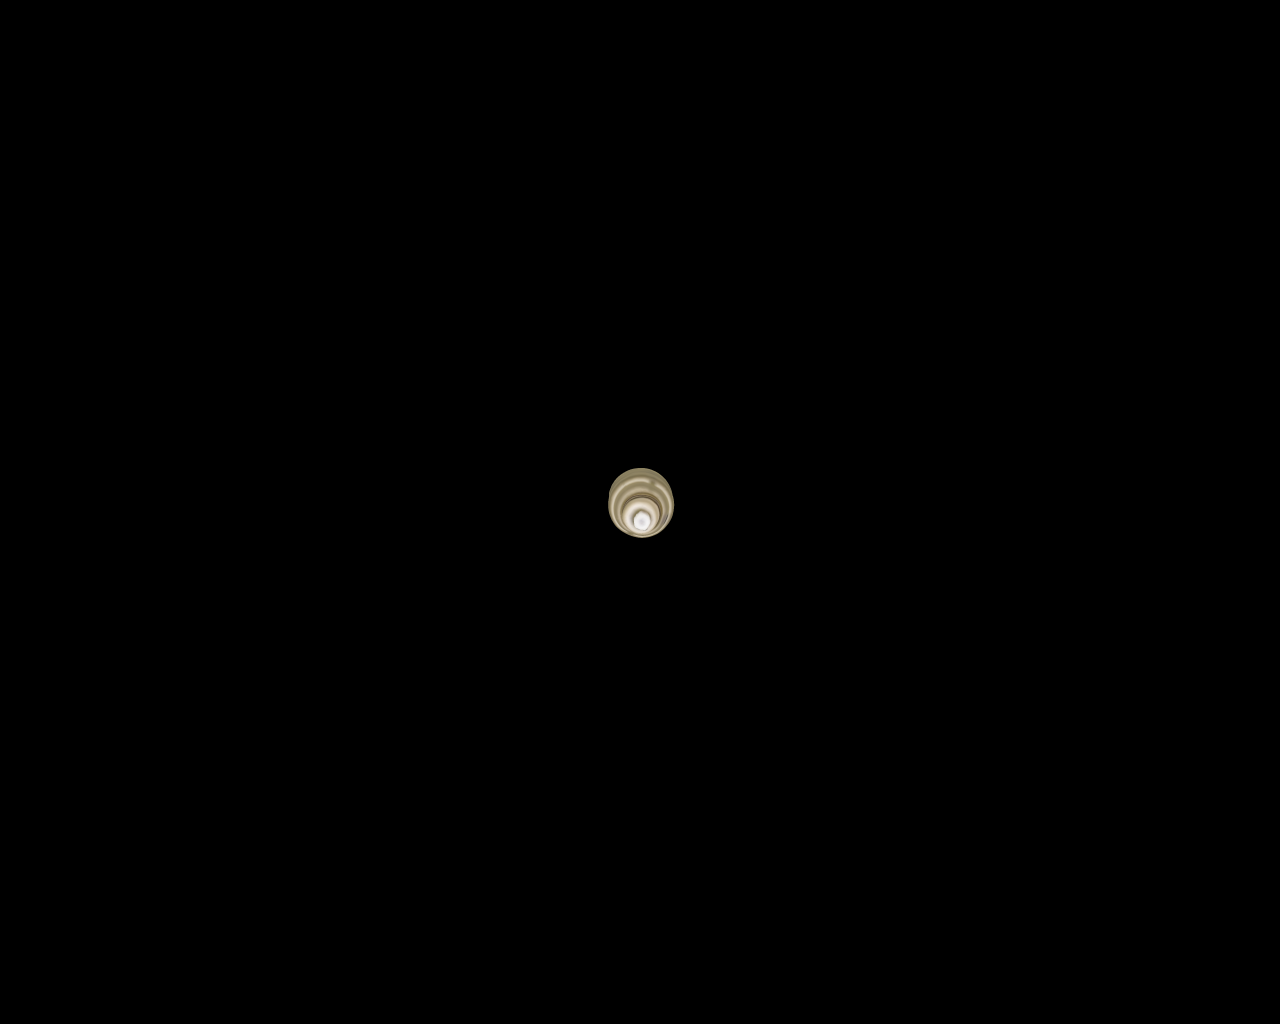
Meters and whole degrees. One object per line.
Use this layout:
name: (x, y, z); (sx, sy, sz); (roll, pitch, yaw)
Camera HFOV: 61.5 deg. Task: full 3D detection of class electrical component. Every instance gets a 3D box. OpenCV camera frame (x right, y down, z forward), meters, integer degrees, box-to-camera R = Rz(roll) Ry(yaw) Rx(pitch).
electrical component: (0.001, -0.003, 0.650); (0.040, 0.040, 0.078); (0, 12, 0)
